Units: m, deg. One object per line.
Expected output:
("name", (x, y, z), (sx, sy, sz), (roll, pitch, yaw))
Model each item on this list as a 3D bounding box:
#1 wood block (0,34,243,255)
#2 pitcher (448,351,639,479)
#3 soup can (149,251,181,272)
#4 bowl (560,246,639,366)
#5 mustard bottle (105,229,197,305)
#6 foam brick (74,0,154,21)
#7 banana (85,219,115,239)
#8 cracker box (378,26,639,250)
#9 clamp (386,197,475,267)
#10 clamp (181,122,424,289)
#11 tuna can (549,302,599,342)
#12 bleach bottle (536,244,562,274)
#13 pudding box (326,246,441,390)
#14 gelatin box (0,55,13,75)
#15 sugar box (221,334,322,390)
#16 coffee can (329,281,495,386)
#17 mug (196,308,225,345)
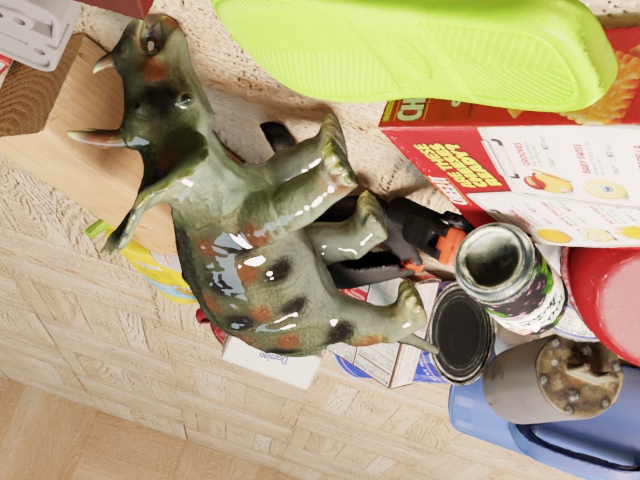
("wood block", (-0.165, -0.072, 0.892), (0.090, 0.090, 0.205), (1, 154, 41))
("pitcher", (0.260, 0.185, 1.125), (0.243, 0.145, 0.149), (12, 160, 26))
("soup can", (-0.118, 0.003, 1.064), (0.102, 0.068, 0.068), (13, 163, 48))
("bowl", (0.240, 0.035, 0.733), (0.162, 0.055, 0.162), (12, 122, 20))
("mustard bottle", (-0.167, 0.029, 1.213), (0.096, 0.058, 0.191), (14, 160, 17))
("foam brick", (-0.135, -0.175, 0.644), (0.078, 0.051, 0.053), (17, 161, 6))
("banana", (-0.135, -0.027, 1.021), (0.198, 0.069, 0.037), (-5, 137, 35))
("cracker box", (0.170, -0.057, 0.649), (0.214, 0.072, 0.164), (4, 157, 37))
("clamp", (0.096, -0.006, 0.833), (0.120, 0.039, 0.171), (13, -176, 16))
("clamp", (-0.006, 0.001, 0.919), (0.209, 0.165, 0.036), (23, -154, -32))
("tuna can", (0.206, 0.042, 0.861), (0.086, 0.086, 0.034), (18, 125, 3))
("bleach bottle", (0.268, 0.023, 0.792), (0.251, 0.068, 0.102), (19, 156, 8))
("pudding box", (0.058, 0.072, 1.008), (0.039, 0.113, 0.090), (-9, -152, -45))
("gelatin box", (-0.289, -0.160, 0.863), (0.073, 0.030, 0.089), (29, 158, -23))
("sugar box", (-0.044, 0.075, 1.091), (0.093, 0.048, 0.176), (21, -158, -10))
("coffee can", (0.090, 0.093, 1.080), (0.141, 0.102, 0.102), (-3, 151, 47))
("mug", (-0.083, 0.080, 1.216), (0.117, 0.093, 0.082), (0, 162, -21))
